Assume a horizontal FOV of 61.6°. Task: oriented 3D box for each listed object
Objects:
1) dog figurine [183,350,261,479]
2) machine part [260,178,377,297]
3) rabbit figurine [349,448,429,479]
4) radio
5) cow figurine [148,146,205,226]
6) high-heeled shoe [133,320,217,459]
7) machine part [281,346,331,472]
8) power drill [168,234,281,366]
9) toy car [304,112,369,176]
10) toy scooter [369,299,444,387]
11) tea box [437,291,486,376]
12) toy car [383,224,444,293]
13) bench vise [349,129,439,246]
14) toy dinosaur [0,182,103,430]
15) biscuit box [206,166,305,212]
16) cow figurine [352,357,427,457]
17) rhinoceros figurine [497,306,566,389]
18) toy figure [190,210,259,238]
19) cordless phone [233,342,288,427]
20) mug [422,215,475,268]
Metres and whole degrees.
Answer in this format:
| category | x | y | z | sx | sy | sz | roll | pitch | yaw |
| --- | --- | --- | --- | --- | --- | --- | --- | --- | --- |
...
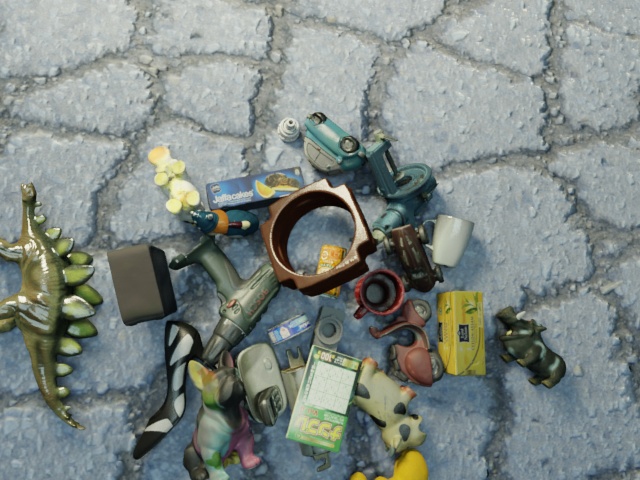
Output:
| category | x | y | z | sx | sy | sz | roll | pitch | yaw |
| --- | --- | --- | --- | --- | --- | --- | --- | --- | --- |
| dog figurine | -0.193 | 0.320 | 0.987 | 0.108 | 0.192 | 0.219 | -7 | 82 | -40 |
| machine part | -0.002 | -0.003 | 1.068 | 0.201 | 0.087 | 0.201 | -26 | 66 | 8 |
| rabbit figurine | 0.156 | 0.495 | 1.048 | 0.162 | 0.122 | 0.173 | 48 | 64 | -3 |
| radio | -0.318 | 0.081 | 0.981 | 0.073 | 0.229 | 0.131 | -13 | 88 | -9 |
| cow figurine | -0.288 | -0.110 | 1.090 | 0.068 | 0.098 | 0.167 | -28 | 68 | -5 |
| high-heeled shoe | -0.308 | 0.279 | 1.028 | 0.145 | 0.086 | 0.249 | 40 | 73 | 0 |
| machine part | -0.019 | 0.331 | 1.063 | 0.079 | 0.079 | 0.243 | -15 | 83 | -10 |
| power drill | -0.201 | 0.100 | 1.056 | 0.207 | 0.086 | 0.232 | 44 | 67 | 7 |
| toy car | 0.021 | -0.190 | 1.135 | 0.162 | 0.109 | 0.103 | 38 | 96 | 7 |
| toy scooter | 0.175 | 0.217 | 1.110 | 0.135 | 0.075 | 0.184 | -8 | 80 | -10 |
| tea box | 0.292 | 0.192 | 1.118 | 0.068 | 0.098 | 0.169 | 1 | 80 | -9 |
| toy car | 0.191 | 0.043 | 1.086 | 0.089 | 0.201 | 0.053 | -14 | 48 | 16 |
| bench vise | 0.148 | -0.108 | 1.109 | 0.224 | 0.129 | 0.240 | -39 | 121 | -19 |
| toy dinosaur | -0.521 | 0.123 | 1.010 | 0.199 | 0.105 | 0.471 | -3 | 87 | -12 |
| biscuit box | -0.133 | -0.100 | 1.117 | 0.203 | 0.063 | 0.059 | -12 | 82 | -10 |
| cow figurine | 0.133 | 0.342 | 1.080 | 0.195 | 0.085 | 0.127 | 40 | 80 | 2 |
| rhinoceros figurine | 0.450 | 0.227 | 1.148 | 0.112 | 0.073 | 0.190 | -43 | 90 | -10 |
| toy figure | -0.188 | -0.034 | 1.062 | 0.154 | 0.064 | 0.058 | -1 | 72 | -50 |
| cordless phone | -0.114 | 0.272 | 1.004 | 0.089 | 0.184 | 0.146 | -16 | 85 | -6 |
| mug | 0.268 | 0.003 | 1.154 | 0.110 | 0.081 | 0.107 | 12 | 88 | -1 |
